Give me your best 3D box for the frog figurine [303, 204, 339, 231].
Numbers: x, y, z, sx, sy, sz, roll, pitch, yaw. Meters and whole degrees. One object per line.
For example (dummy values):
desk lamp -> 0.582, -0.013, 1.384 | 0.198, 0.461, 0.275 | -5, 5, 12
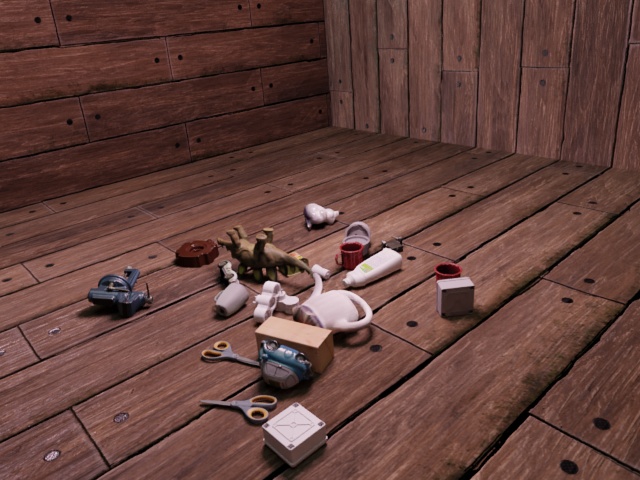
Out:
frog figurine -> 0.007, -0.120, 2.377 | 0.159, 0.122, 0.138 | -18, 4, -4

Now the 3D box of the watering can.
watering can -> 0.009, 0.211, 1.634 | 0.226, 0.102, 0.351 | -20, 29, -29
